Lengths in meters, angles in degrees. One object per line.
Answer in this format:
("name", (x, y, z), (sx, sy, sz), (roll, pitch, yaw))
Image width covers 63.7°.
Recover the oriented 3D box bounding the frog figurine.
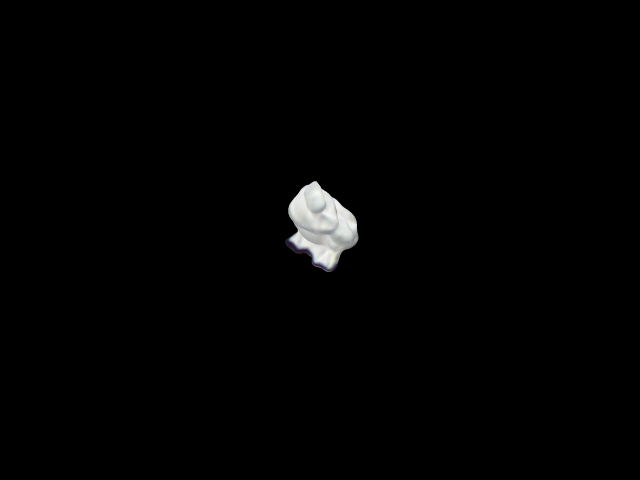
("frog figurine", (0.003, -0.043, 0.850), (0.123, 0.155, 0.140), (-18, 45, -19))
